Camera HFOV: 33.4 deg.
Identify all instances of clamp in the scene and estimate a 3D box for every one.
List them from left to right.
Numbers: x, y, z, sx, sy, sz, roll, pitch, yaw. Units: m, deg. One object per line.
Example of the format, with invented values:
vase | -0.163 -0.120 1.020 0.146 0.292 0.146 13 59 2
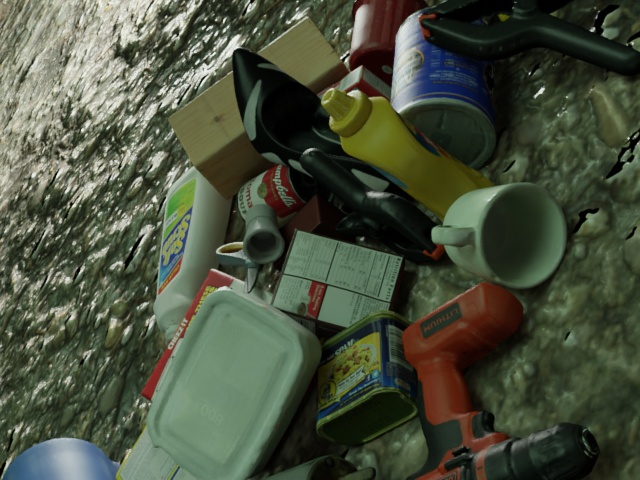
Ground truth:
clamp | 0.058 -0.017 1.029 0.172 0.120 0.039 34 77 33
clamp | 0.197 -0.212 0.977 0.210 0.036 0.164 3 54 22

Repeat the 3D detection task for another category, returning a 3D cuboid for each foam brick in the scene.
foam brick | -0.008 0.001 1.142 0.078 0.053 0.051 -44 31 24

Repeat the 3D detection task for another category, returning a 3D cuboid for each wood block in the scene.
wood block | -0.063 -0.155 1.261 0.206 0.090 0.091 -35 57 4

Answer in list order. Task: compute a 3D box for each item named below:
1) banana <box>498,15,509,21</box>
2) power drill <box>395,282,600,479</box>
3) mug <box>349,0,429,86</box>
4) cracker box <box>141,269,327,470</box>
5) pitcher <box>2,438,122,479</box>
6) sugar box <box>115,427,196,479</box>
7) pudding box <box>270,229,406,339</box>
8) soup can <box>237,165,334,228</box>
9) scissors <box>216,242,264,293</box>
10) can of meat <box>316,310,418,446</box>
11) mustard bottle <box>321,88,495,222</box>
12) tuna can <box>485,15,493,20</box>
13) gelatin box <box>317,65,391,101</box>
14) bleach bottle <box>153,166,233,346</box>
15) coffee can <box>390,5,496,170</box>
banana | 0.192 -0.279 1.097 0.037 0.069 0.197 0 49 9
power drill | 0.123 0.127 0.811 0.185 0.057 0.187 -35 36 35
mug | 0.071 -0.218 1.209 0.117 0.093 0.081 -40 35 55
cracker box | -0.087 0.130 1.117 0.164 0.072 0.214 -61 28 -8
pitcher | -0.268 0.331 1.127 0.149 0.144 0.243 -52 32 4
sugar box | -0.151 0.255 1.118 0.093 0.048 0.176 -59 32 -1
pudding box | 0.017 0.046 1.007 0.039 0.113 0.090 93 -167 -63
soup can | -0.040 -0.054 1.231 0.102 0.068 0.068 -25 42 45
scissors | -0.088 0.028 1.162 0.096 0.016 0.201 -9 15 19
can of meat | 0.041 0.124 0.942 0.102 0.057 0.084 -36 37 34
mustard bottle | 0.076 -0.074 0.945 0.058 0.191 0.096 -51 30 11
tuna can | 0.161 -0.272 1.121 0.034 0.086 0.086 -32 37 33
gelatin box | 0.042 -0.148 1.192 0.089 0.073 0.030 -27 39 43
bleach bottle | -0.161 0.024 1.346 0.103 0.068 0.251 -35 38 36
coffee can | 0.120 -0.145 1.040 0.103 0.102 0.140 -31 37 38
